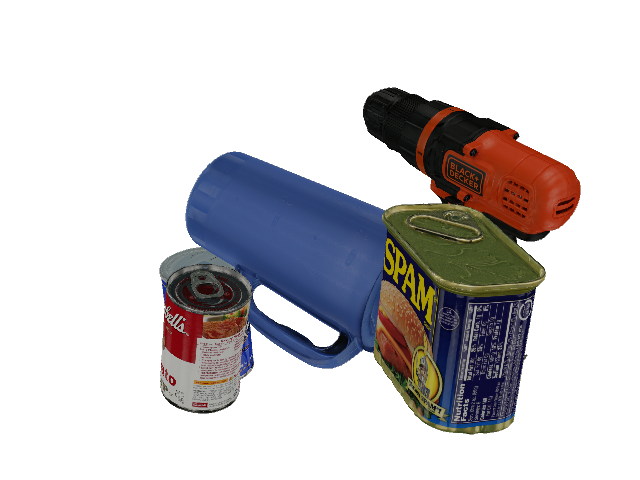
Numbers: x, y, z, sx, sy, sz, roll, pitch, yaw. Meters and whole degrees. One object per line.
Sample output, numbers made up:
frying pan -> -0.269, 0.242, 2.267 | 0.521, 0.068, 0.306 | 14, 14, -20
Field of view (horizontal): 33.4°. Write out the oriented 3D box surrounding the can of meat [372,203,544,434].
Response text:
can of meat -> 0.066, 0.038, 0.545 | 0.057, 0.084, 0.102 | -3, 24, -17

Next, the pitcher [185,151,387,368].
pitcher -> -0.020, 0.011, 1.065 | 0.243, 0.145, 0.149 | 26, 28, 27

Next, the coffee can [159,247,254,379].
coffee can -> -0.136, 0.092, 1.292 | 0.103, 0.140, 0.103 | -3, 25, 1

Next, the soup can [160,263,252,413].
soup can -> -0.093, 0.079, 0.858 | 0.068, 0.102, 0.068 | 6, 31, -4

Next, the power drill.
power drill -> 0.092, -0.003, 0.763 | 0.057, 0.188, 0.185 | -21, 39, -32
